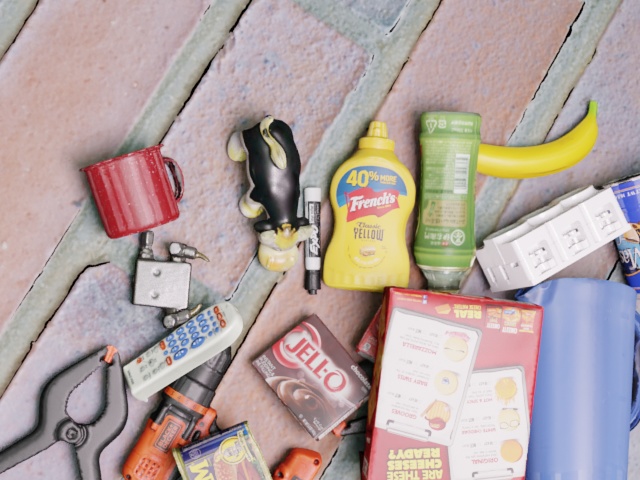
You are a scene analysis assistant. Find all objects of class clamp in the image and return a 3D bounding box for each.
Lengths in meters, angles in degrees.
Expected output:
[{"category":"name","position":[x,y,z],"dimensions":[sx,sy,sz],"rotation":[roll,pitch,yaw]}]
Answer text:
[{"category":"clamp","position":[-0.274,0.206,1.130],"dimensions":[0.164,0.036,0.210],"rotation":[19,81,-11]},{"category":"clamp","position":[0.071,0.150,1.208],"dimensions":[0.171,0.039,0.120],"rotation":[-35,78,-10]}]

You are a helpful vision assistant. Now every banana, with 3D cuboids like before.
[{"category":"banana","position":[0.253,-0.106,1.264],"dimensions":[0.197,0.037,0.070],"rotation":[-18,67,-15]}]

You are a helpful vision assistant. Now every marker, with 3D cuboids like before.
[{"category":"marker","position":[-0.008,0.002,1.207],"dimensions":[0.020,0.020,0.121],"rotation":[0,87,-12]}]

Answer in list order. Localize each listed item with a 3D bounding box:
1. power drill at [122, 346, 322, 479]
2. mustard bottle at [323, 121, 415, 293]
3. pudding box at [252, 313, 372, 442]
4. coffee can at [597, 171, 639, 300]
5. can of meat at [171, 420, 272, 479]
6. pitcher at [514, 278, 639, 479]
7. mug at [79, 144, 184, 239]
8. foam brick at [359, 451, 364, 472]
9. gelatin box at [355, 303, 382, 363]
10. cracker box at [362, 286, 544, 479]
[{"category":"power drill","position":[-0.095,0.220,1.160],"dimensions":[0.187,0.057,0.184],"rotation":[32,85,-6]},{"category":"mustard bottle","position":[0.058,-0.038,1.202],"dimensions":[0.096,0.058,0.191],"rotation":[4,85,5]},{"category":"pudding box","position":[-0.006,0.151,1.173],"dimensions":[0.090,0.039,0.113],"rotation":[-39,77,-8]},{"category":"coffee can","position":[0.396,-0.012,1.253],"dimensions":[0.102,0.103,0.140],"rotation":[-18,91,-13]},{"category":"can of meat","position":[-0.095,0.247,1.101],"dimensions":[0.084,0.057,0.102],"rotation":[-22,92,-10]},{"category":"pitcher","position":[0.292,0.171,1.186],"dimensions":[0.149,0.145,0.243],"rotation":[0,74,15]},{"category":"mug","position":[-0.191,-0.053,1.143],"dimensions":[0.117,0.093,0.081],"rotation":[-24,99,-49]},{"category":"foam brick","position":[0.089,0.263,1.198],"dimensions":[0.078,0.053,0.051],"rotation":[-4,88,-13]},{"category":"gelatin box","position":[0.094,0.113,1.183],"dimensions":[0.089,0.030,0.073],"rotation":[31,75,1]},{"category":"cracker box","position":[0.137,0.163,1.122],"dimensions":[0.164,0.072,0.214],"rotation":[7,89,-2]}]
